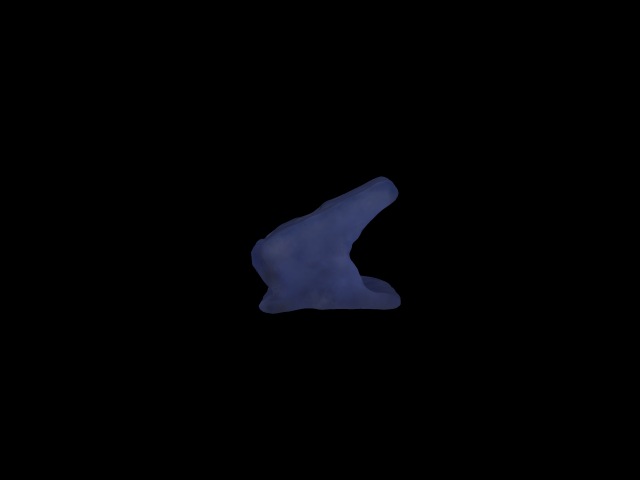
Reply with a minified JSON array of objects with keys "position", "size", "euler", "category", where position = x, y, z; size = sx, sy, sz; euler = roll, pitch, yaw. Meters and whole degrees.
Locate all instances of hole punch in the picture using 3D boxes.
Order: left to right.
[{"position":[0.004,0.001,0.400],"size":[0.101,0.091,0.108],"euler":[0,4,-2],"category":"hole punch"}]
